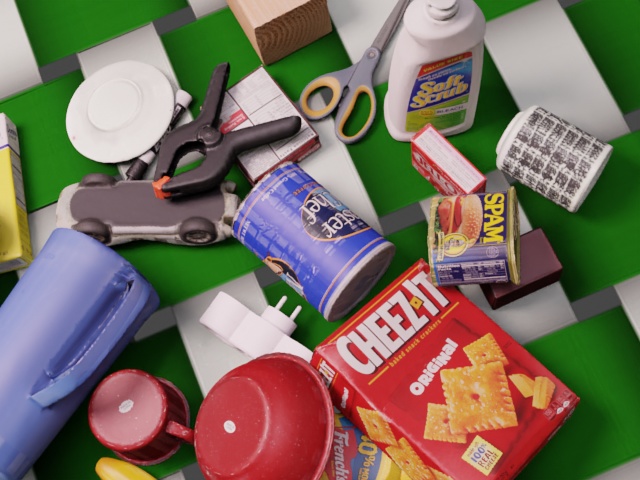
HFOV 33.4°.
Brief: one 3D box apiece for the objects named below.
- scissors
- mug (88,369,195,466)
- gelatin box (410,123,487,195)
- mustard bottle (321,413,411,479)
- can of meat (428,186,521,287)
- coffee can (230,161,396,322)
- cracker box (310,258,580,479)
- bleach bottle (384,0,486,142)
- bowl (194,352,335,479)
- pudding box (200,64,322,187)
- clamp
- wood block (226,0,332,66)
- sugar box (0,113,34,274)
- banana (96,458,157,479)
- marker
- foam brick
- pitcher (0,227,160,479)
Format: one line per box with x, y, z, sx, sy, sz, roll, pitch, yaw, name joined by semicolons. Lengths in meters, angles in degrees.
0.038;-0.204;1.206;0.096;0.016;0.201;11;74;9;scissors
-0.173;0.181;1.072;0.117;0.081;0.093;22;76;12;mug
0.134;-0.073;1.124;0.030;0.073;0.089;-42;74;-7;gelatin box
0.020;0.215;1.053;0.192;0.058;0.096;10;71;9;mustard bottle
0.152;-0.002;1.050;0.084;0.057;0.102;-5;44;15;can of meat
-0.007;0.001;1.100;0.140;0.103;0.102;41;81;16;coffee can
0.118;0.143;1.032;0.214;0.072;0.164;43;58;16;cracker box
0.111;-0.179;1.066;0.102;0.251;0.068;-7;72;3;bleach bottle
-0.066;0.179;1.002;0.162;0.055;0.162;-17;62;34;bowl
-0.066;-0.124;1.180;0.090;0.039;0.113;-35;74;-7;pudding box
-0.104;-0.103;1.131;0.120;0.039;0.171;28;72;20;clamp
-0.077;-0.316;1.214;0.091;0.090;0.206;-29;72;-4;wood block
-0.377;-0.047;1.183;0.093;0.048;0.176;-14;73;2;sugar box
-0.154;0.293;1.050;0.069;0.037;0.198;-15;64;-30;banana
-0.182;-0.115;1.198;0.020;0.020;0.121;28;78;13;marker
0.202;0.029;1.096;0.078;0.053;0.051;-24;72;-2;foam brick
-0.269;0.116;1.042;0.145;0.149;0.242;27;65;11;pitcher
